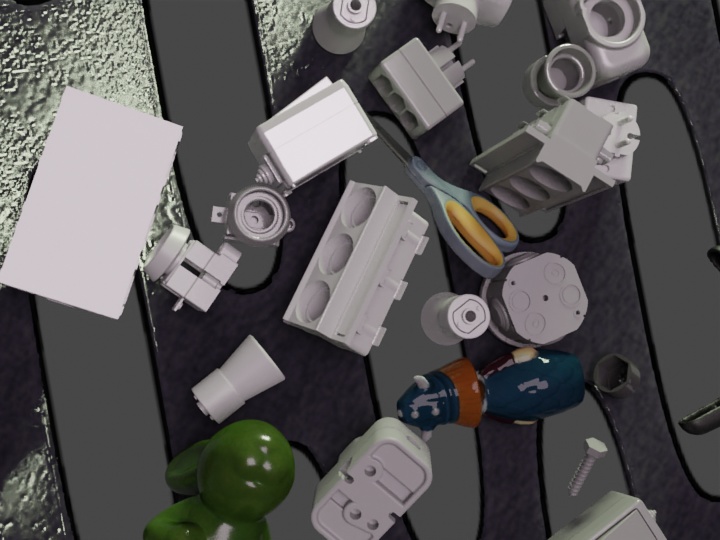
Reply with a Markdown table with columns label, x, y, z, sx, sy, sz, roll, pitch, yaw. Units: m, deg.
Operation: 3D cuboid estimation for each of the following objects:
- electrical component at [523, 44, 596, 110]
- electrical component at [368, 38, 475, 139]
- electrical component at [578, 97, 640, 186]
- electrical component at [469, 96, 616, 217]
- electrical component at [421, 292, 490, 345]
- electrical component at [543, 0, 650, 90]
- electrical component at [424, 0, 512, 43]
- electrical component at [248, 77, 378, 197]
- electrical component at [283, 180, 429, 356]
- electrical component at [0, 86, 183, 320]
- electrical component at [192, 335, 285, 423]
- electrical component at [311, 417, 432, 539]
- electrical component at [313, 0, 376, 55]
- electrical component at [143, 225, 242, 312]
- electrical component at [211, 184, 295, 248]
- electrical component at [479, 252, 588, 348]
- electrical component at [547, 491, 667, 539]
| label | x | y | z | sx | sy | sz | roll | pitch | yaw |
| --- | --- | --- | --- | --- | --- | --- | --- | --- | --- |
| electrical component | 0.165 | -0.159 | 0.897 | 0.045 | 0.055 | 0.045 | 1 | 86 | -13 |
| electrical component | 0.059 | -0.157 | 0.876 | 0.077 | 0.047 | 0.065 | -37 | 95 | -12 |
| electrical component | 0.207 | -0.109 | 0.892 | 0.047 | 0.077 | 0.065 | 8 | 84 | -12 |
| electrical component | 0.147 | -0.088 | 0.854 | 0.079 | 0.121 | 0.063 | 31 | 77 | -9 |
| electrical component | 0.078 | 0.038 | 0.858 | 0.044 | 0.065 | 0.044 | 1 | 86 | -12 |
| electrical component | 0.201 | -0.207 | 0.906 | 0.054 | 0.059 | 0.095 | -22 | 91 | -13 |
| electrical component | 0.082 | -0.221 | 0.882 | 0.077 | 0.043 | 0.079 | 22 | 63 | -11 |
| electrical component | -0.046 | -0.102 | 0.841 | 0.096 | 0.062 | 0.061 | -32 | 93 | -13 |
| electrical component | 0.000 | 0.000 | 0.840 | 0.063 | 0.079 | 0.121 | 33 | 78 | -39 |
| electrical component | -0.199 | -0.047 | 0.802 | 0.089 | 0.062 | 0.150 | 19 | 82 | -11 |
| electrical component | -0.096 | 0.087 | 0.828 | 0.065 | 0.044 | 0.044 | -39 | 95 | -8 |
| electrical component | 0.009 | 0.164 | 0.829 | 0.054 | 0.059 | 0.095 | 41 | 100 | -6 |
| electrical component | -0.010 | -0.201 | 0.854 | 0.044 | 0.065 | 0.044 | 1 | 87 | -13 |
| electrical component | -0.132 | -0.002 | 0.824 | 0.055 | 0.048 | 0.066 | 36 | 79 | -15 |
| electrical component | -0.080 | -0.040 | 0.832 | 0.066 | 0.055 | 0.048 | 7 | 84 | -13 |
| electrical component | 0.142 | 0.024 | 0.881 | 0.080 | 0.051 | 0.080 | 1 | 86 | -13 |
| electrical component | 0.210 | 0.227 | 0.877 | 0.096 | 0.061 | 0.061 | -34 | 94 | -13 |
